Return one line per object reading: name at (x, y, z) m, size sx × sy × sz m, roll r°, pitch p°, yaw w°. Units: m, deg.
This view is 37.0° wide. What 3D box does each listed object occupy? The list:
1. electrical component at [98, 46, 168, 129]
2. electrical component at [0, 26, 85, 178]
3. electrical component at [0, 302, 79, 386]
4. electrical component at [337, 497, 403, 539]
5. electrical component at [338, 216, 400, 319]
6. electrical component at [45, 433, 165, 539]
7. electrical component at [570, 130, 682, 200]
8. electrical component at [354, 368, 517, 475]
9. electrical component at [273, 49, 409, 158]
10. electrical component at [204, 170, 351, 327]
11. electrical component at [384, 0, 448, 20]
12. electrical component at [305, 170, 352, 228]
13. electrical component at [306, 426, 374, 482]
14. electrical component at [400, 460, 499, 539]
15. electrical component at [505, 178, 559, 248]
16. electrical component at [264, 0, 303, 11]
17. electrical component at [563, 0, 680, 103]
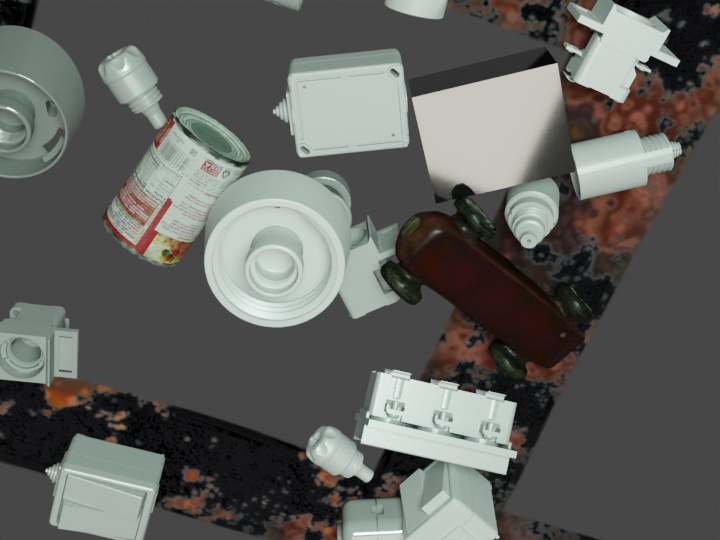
electrical component at (-0.162, -0.131, 0.788) m, size 0.035 × 0.035 × 0.061 m, roll -27°, pitch 115°, yaw 10°
electrical component at (-0.255, -0.120, 0.788) m, size 0.099 × 0.064 × 0.099 m, roll -1°, pitch 128°, yaw -1°
electrical component at (-0.262, 0.057, 0.853) m, size 0.081 × 0.063 × 0.042 m, roll 7°, pitch 113°, yaw -4°
electrical component at (0.011, 0.251, 0.952) m, size 0.059 × 0.053 × 0.095 m, roll -3°, pitch 114°, yaw 0°
electrical component at (0.000, 0.000, 0.846) m, size 0.081 × 0.042 × 0.063 m, roll -23°, pitch 114°, yaw 9°
electrical component at (-0.222, 0.187, 0.914) m, size 0.096 × 0.061 × 0.061 m, roll 15°, pitch 113°, yaw -8°
electrical component at (0.201, -0.083, 0.812) m, size 0.081 × 0.043 × 0.043 m, roll -13°, pitch 114°, yaw 4°
electrical component at (0.063, 0.123, 0.886) m, size 0.121 × 0.079 × 0.063 m, roll 13°, pitch 84°, yaw -7°
electrical component at (-0.015, -0.122, 0.780) m, size 0.096 × 0.061 × 0.061 m, roll -6°, pitch 114°, yaw 1°
electrical component at (-0.060, -0.011, 0.767) m, size 0.108 × 0.060 × 0.108 m, roll 0°, pitch 114°, yaw -1°
electrical component at (0.064, -0.215, 0.750) m, size 0.079 × 0.043 × 0.077 m, roll 11°, pitch 113°, yaw -6°
electrical component at (-0.029, -0.048, 0.816) m, size 0.045 × 0.055 × 0.045 m, roll 0°, pitch 114°, yaw -1°
electrical component at (-0.015, 0.161, 0.922) m, size 0.061 × 0.035 × 0.035 m, roll 38°, pitch 108°, yaw -19°
electrical component at (0.073, 0.206, 0.909) m, size 0.061 × 0.096 × 0.062 m, roll 42°, pitch 108°, yaw -14°
electrical component at (0.130, -0.042, 0.813) m, size 0.040 × 0.078 × 0.040 m, roll 6°, pitch 124°, yaw 9°
electrical component at (-0.059, -0.212, 0.743) m, size 0.047 × 0.055 × 0.055 m, roll 13°, pitch 113°, yaw -3°
electrical component at (0.184, -0.159, 0.779) m, size 0.081 × 0.042 × 0.063 m, roll 22°, pitch 115°, yaw -10°
